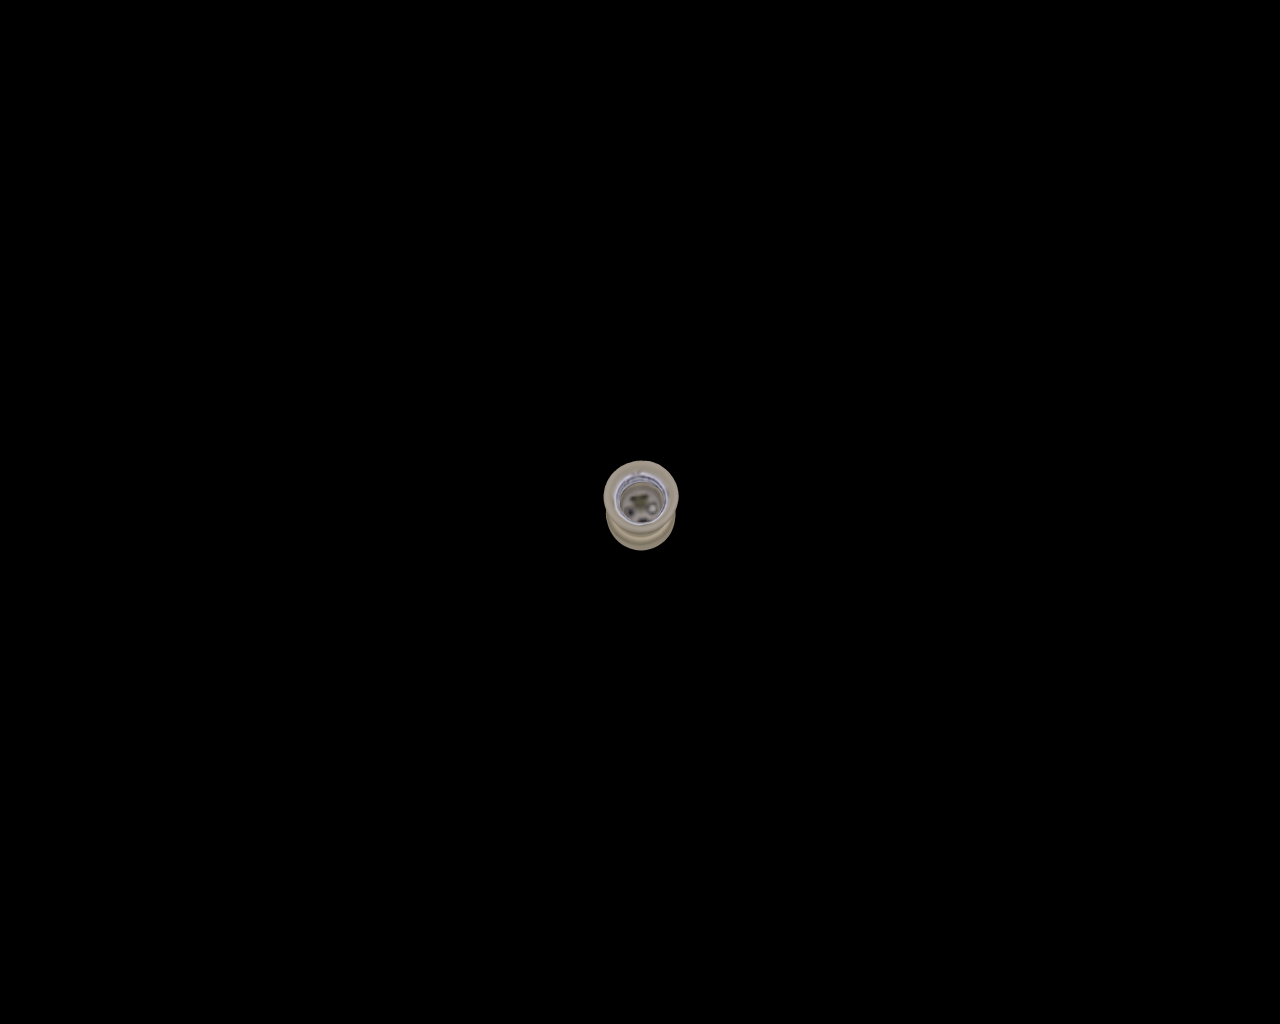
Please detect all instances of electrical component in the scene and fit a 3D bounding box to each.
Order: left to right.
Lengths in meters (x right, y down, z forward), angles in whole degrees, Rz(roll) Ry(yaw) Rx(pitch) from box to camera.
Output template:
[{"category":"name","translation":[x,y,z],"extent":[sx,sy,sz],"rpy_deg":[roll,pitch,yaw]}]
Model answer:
[{"category":"electrical component","translation":[0.001,-0.003,0.650],"extent":[0.045,0.045,0.055],"rpy_deg":[0,-16,0]}]
